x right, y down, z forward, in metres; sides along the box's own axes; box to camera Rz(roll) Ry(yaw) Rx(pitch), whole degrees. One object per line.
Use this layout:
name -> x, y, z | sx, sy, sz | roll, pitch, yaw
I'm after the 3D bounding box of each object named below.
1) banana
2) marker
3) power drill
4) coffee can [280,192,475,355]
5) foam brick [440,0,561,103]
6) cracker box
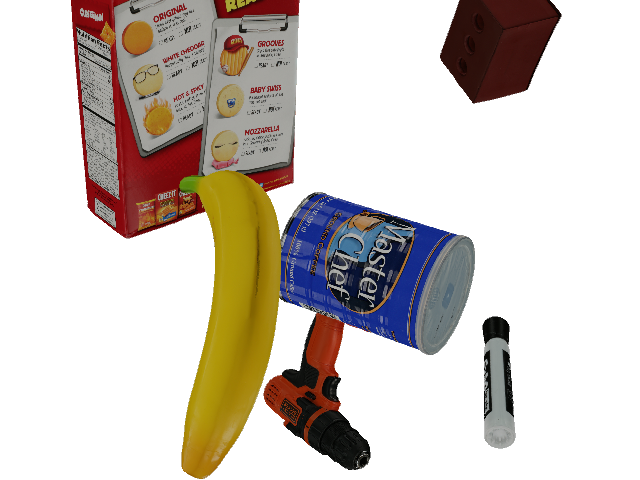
banana -> -0.049, 0.031, 0.592 | 0.037, 0.198, 0.070 | 20, -42, -29
marker -> 0.116, 0.089, 0.700 | 0.020, 0.020, 0.121 | 0, 31, 8
power drill -> 0.019, 0.153, 1.249 | 0.057, 0.188, 0.185 | 15, 11, -43
coffee can -> 0.047, 0.026, 0.906 | 0.140, 0.103, 0.102 | 18, 8, 25
foam brick -> 0.128, -0.147, 0.770 | 0.051, 0.053, 0.078 | -19, -30, -22
cracker box -> -0.099, -0.128, 0.801 | 0.163, 0.214, 0.072 | -21, 36, -36
